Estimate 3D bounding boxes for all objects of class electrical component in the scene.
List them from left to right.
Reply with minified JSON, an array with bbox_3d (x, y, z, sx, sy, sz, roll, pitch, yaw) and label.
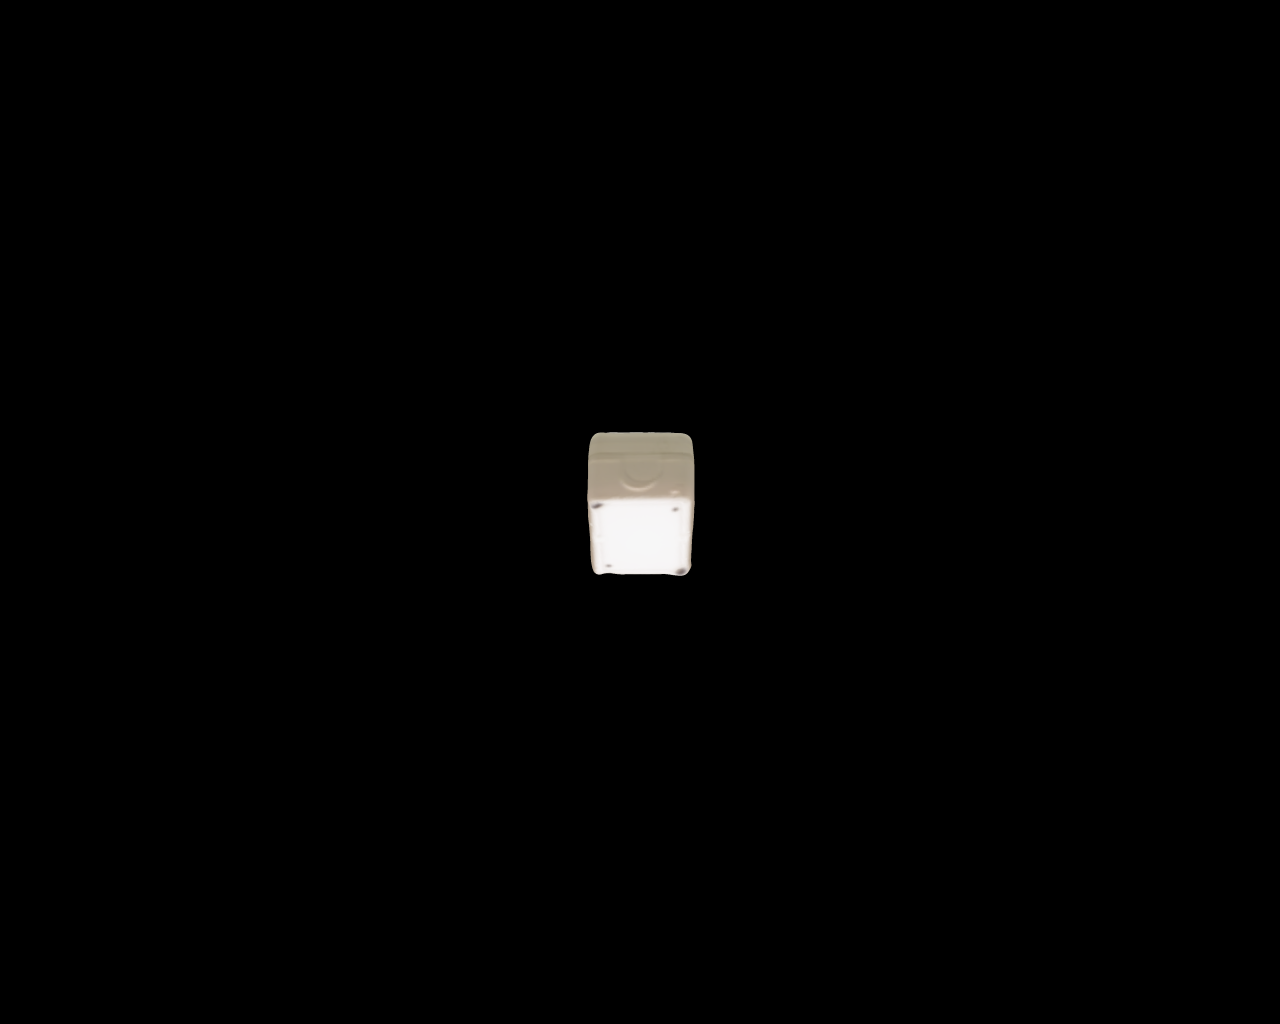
[{"bbox_3d":[0.001,-0.003,0.650,0.062,0.061,0.096,0,-37,0],"label":"electrical component"}]
